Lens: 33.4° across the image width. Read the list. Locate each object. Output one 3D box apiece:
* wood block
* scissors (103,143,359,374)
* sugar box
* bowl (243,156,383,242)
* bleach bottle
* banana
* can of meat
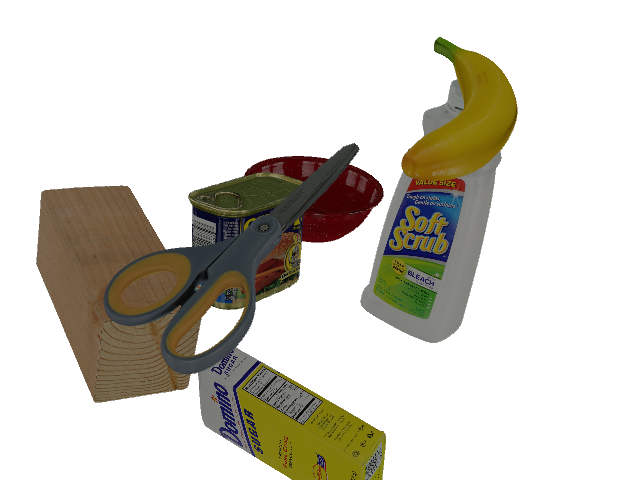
[{"bbox_3d":[-0.191,0.042,0.983,0.090,0.091,0.206,-5,36,-28],"label":"wood block"},{"bbox_3d":[-0.054,-0.003,0.632,0.096,0.016,0.201,12,46,17],"label":"scissors"},{"bbox_3d":[-0.028,0.167,0.944,0.176,0.093,0.048,24,49,22],"label":"sugar box"},{"bbox_3d":[-0.011,-0.042,1.229,0.162,0.055,0.162,6,27,-3],"label":"bowl"},{"bbox_3d":[0.105,-0.031,0.979,0.103,0.251,0.067,28,38,27],"label":"bleach bottle"},{"bbox_3d":[0.101,-0.086,0.741,0.069,0.037,0.197,10,33,7],"label":"banana"},{"bbox_3d":[-0.057,0.000,0.850,0.058,0.084,0.101,20,26,34],"label":"can of meat"}]
